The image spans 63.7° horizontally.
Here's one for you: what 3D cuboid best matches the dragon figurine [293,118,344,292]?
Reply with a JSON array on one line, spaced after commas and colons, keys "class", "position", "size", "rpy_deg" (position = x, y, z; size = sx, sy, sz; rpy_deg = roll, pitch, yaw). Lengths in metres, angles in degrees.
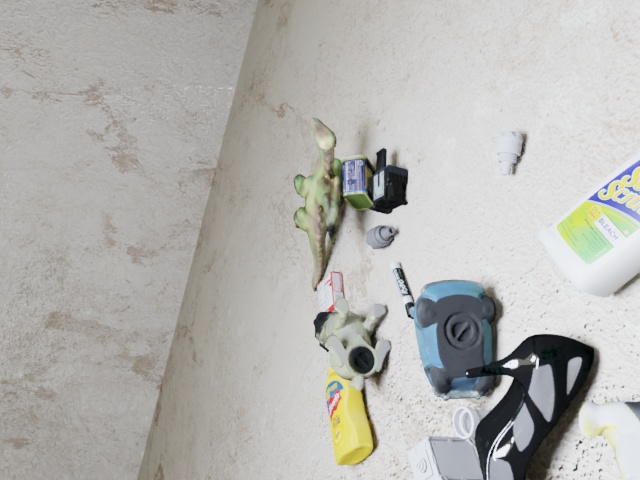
[{"class": "dragon figurine", "position": [0.003, -0.056, 1.115], "size": [0.122, 0.407, 0.244], "rpy_deg": [-2, 9, -3]}]
